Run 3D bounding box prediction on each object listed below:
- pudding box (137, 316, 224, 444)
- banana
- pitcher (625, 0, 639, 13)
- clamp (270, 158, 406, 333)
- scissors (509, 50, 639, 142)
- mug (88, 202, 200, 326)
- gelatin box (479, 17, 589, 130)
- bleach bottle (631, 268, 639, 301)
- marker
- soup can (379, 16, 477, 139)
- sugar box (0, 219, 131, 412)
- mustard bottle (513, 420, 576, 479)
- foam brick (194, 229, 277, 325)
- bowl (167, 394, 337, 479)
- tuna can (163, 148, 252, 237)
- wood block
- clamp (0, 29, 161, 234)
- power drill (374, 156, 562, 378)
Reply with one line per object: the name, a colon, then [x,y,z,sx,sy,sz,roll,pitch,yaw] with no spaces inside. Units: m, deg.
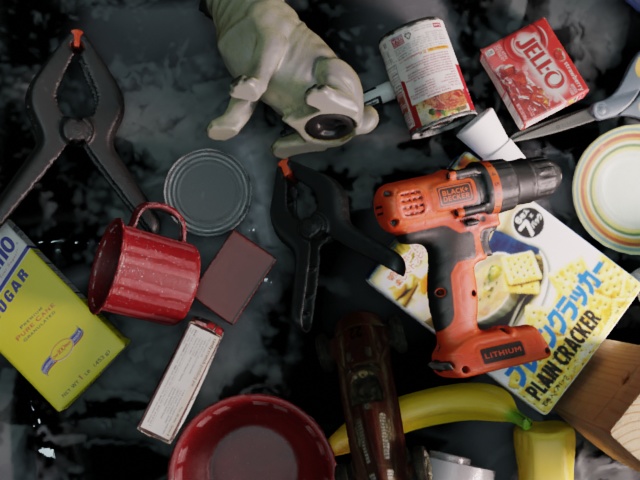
pudding box: [-0.130,0.130,1.012,0.039,0.090,0.113,24,88,-2]
banana: [0.102,0.169,1.029,0.198,0.069,0.037,-12,103,12]
pitcher: [0.412,-0.203,1.018,0.243,0.149,0.145,37,98,3]
clamp: [-0.007,0.001,1.021,0.120,0.039,0.171,-36,61,3]
scissors: [0.287,-0.150,1.072,0.201,0.016,0.096,-2,86,-2]
mug: [-0.161,0.022,1.005,0.081,0.093,0.117,16,86,-25]
gelatin box: [0.210,-0.165,1.057,0.073,0.030,0.089,-27,80,-1]
bleach bottle: [0.401,0.127,1.043,0.102,0.068,0.251,-26,91,-2]
marker: [0.017,-0.127,1.061,0.121,0.020,0.020,-23,89,-2]
soup can: [0.104,-0.157,1.039,0.068,0.068,0.102,-19,85,-2]
sugar box: [-0.278,0.071,1.033,0.176,0.048,0.093,45,87,-1]
mustard bottle: [0.216,0.272,1.014,0.058,0.096,0.191,-2,88,6]
foam brick: [-0.083,0.036,1.036,0.051,0.053,0.078,34,86,0]
bowl: [-0.064,0.226,1.028,0.162,0.055,0.162,0,88,-2]
tuna can: [-0.109,-0.046,1.047,0.086,0.034,0.086,0,88,-2]
wood block: [0.291,0.154,0.966,0.090,0.206,0.091,40,88,0]
clamp: [-0.228,-0.098,1.038,0.164,0.036,0.210,8,80,-20]
power drill: [0.151,0.022,0.966,0.184,0.057,0.187,-12,87,-15]
